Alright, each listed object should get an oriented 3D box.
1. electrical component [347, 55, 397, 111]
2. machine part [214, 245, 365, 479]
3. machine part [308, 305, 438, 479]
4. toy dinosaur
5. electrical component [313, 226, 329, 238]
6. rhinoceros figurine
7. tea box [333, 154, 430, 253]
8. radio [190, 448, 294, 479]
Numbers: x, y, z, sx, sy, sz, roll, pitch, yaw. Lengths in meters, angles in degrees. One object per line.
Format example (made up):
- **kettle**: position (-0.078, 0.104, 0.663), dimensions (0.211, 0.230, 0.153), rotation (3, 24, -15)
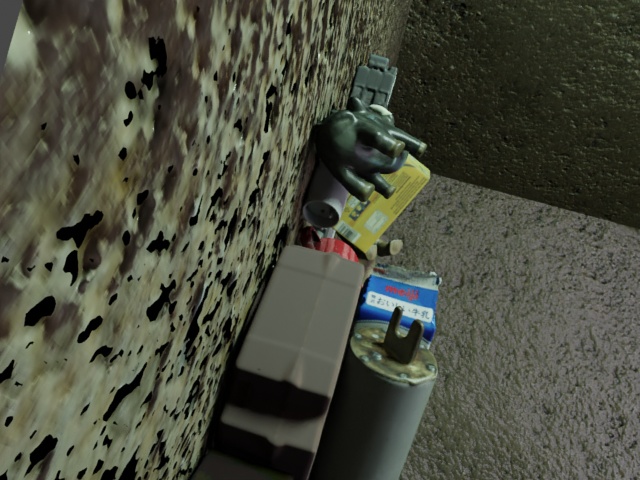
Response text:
- **electrical component**: position (0.074, -0.205, 0.812), dimensions (0.115, 0.058, 0.134), rotation (-45, 150, -86)
- **machine part**: position (-0.027, 0.121, 0.504), dimensions (0.201, 0.087, 0.201), rotation (104, 5, -47)
- **machine part**: position (0.041, 0.166, 0.465), dimensions (0.079, 0.079, 0.243), rotation (-64, 168, -68)
- **toy dinosaur**: position (0.083, 0.079, 1.201), dimensions (0.199, 0.105, 0.470), rotation (-119, -146, -52)
- **electrical component**: position (-0.002, -0.002, 0.803), dimensions (0.094, 0.021, 0.063), rotation (-68, 173, -60)
- **rhinoceros figurine**: position (0.049, -0.102, 0.580), dimensions (0.073, 0.112, 0.190), rotation (-59, 169, 21)
- **tea box**: position (0.093, -0.075, 0.897), dimensions (0.169, 0.098, 0.068), rotation (-49, -175, 20)
- **radio**: position (-0.088, 0.277, 0.359), dimensions (0.131, 0.073, 0.229), rotation (-25, 131, -85)
